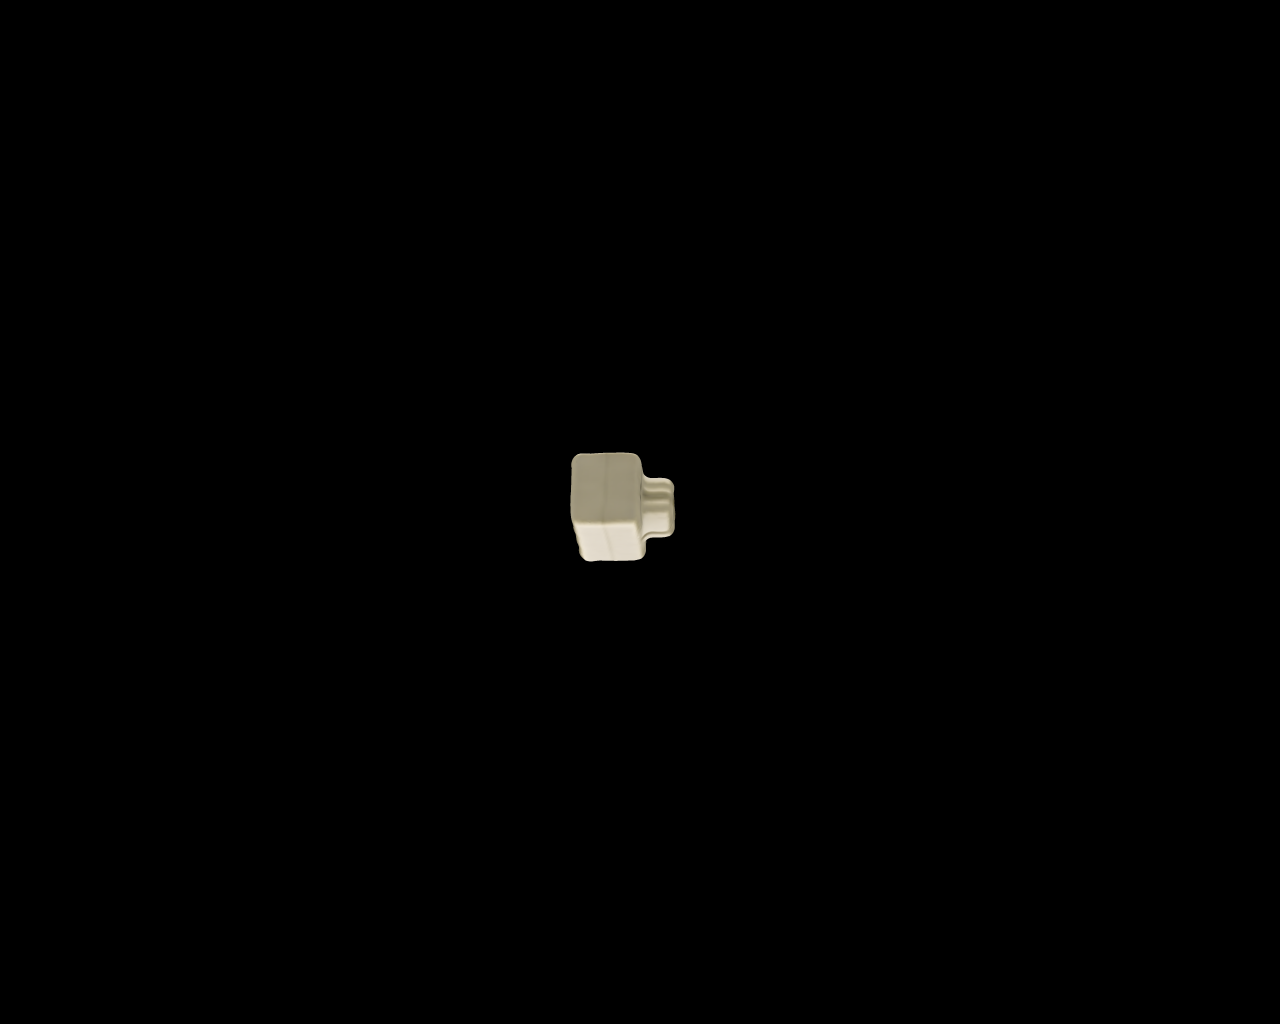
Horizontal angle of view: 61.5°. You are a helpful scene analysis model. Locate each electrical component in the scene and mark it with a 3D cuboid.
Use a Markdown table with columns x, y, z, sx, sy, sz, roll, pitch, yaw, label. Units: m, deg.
| x | y | z | sx | sy | sz | roll | pitch | yaw | label |
| --- | --- | --- | --- | --- | --- | --- | --- | --- | --- |
| 0.001 | -0.003 | 0.650 | 0.077 | 0.047 | 0.065 | -1 | -23 | 3 | electrical component |
